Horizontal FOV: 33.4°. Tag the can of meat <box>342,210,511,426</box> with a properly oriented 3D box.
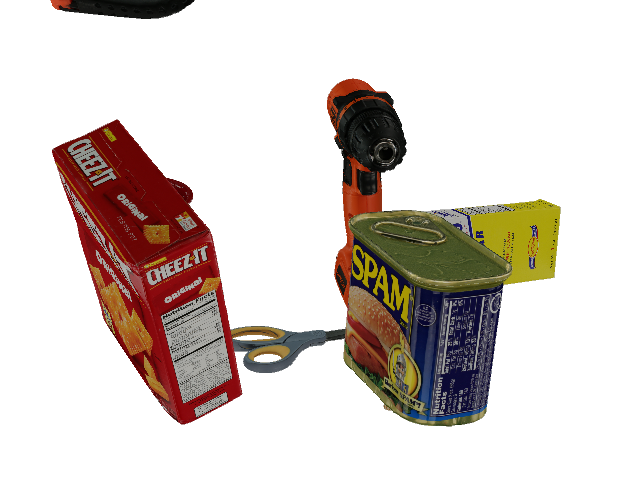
[{"bbox_3d":[0.052,0.040,0.568,0.057,0.084,0.102,-5,22,-23],"label":"can of meat"}]

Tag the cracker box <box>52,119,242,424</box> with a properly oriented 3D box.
[{"bbox_3d":[-0.146,0.032,0.905,0.072,0.214,0.164,-28,50,-20],"label":"cracker box"}]

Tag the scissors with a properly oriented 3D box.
[{"bbox_3d":[-0.009,0.120,1.210,0.201,0.016,0.096,1,25,-9],"label":"scissors"}]

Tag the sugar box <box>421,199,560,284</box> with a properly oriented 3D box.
[{"bbox_3d":[0.199,0.007,1.258,0.175,0.093,0.048,-8,18,-28],"label":"sugar box"}]

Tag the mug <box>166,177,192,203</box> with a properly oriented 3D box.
[{"bbox_3d":[-0.194,-0.020,1.180,0.093,0.081,0.117,-15,33,-32],"label":"mug"}]

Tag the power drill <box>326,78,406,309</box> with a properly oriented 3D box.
[{"bbox_3d":[0.043,-0.034,0.914,0.057,0.188,0.184,-3,21,-4],"label":"power drill"}]

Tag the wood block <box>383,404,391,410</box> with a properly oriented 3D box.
[{"bbox_3d":[0.161,0.172,1.573,0.091,0.090,0.205,4,17,17],"label":"wood block"}]

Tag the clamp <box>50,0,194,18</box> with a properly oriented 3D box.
[{"bbox_3d":[-0.078,-0.197,0.706,0.210,0.164,0.036,-32,-16,-9],"label":"clamp"}]
